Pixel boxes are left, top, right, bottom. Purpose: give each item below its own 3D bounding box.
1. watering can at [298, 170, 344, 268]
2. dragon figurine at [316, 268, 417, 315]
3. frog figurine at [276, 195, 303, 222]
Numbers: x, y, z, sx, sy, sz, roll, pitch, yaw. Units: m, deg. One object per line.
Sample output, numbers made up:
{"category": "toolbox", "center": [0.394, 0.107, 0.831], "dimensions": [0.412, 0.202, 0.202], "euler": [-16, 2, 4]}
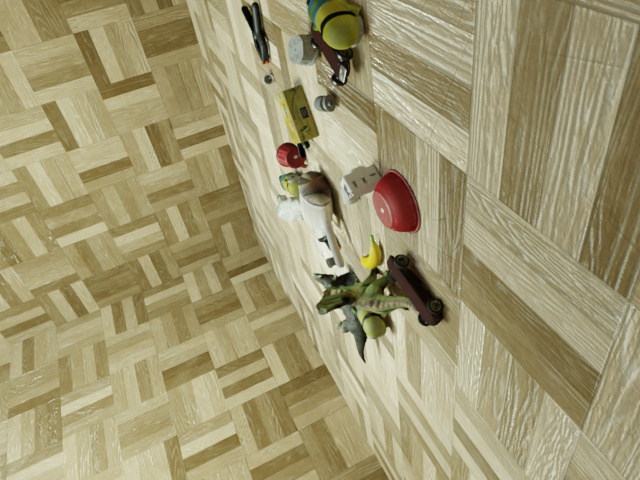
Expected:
{"category": "watering can", "center": [0.005, -0.087, 1.738], "dimensions": [0.219, 0.104, 0.354], "euler": [86, 159, -53]}
{"category": "dragon figurine", "center": [0.110, 0.178, 1.464], "dimensions": [0.411, 0.244, 0.121], "euler": [-165, 58, -76]}
{"category": "frog figurine", "center": [-0.107, -0.126, 2.134], "dimensions": [0.135, 0.123, 0.161], "euler": [37, 175, -33]}
